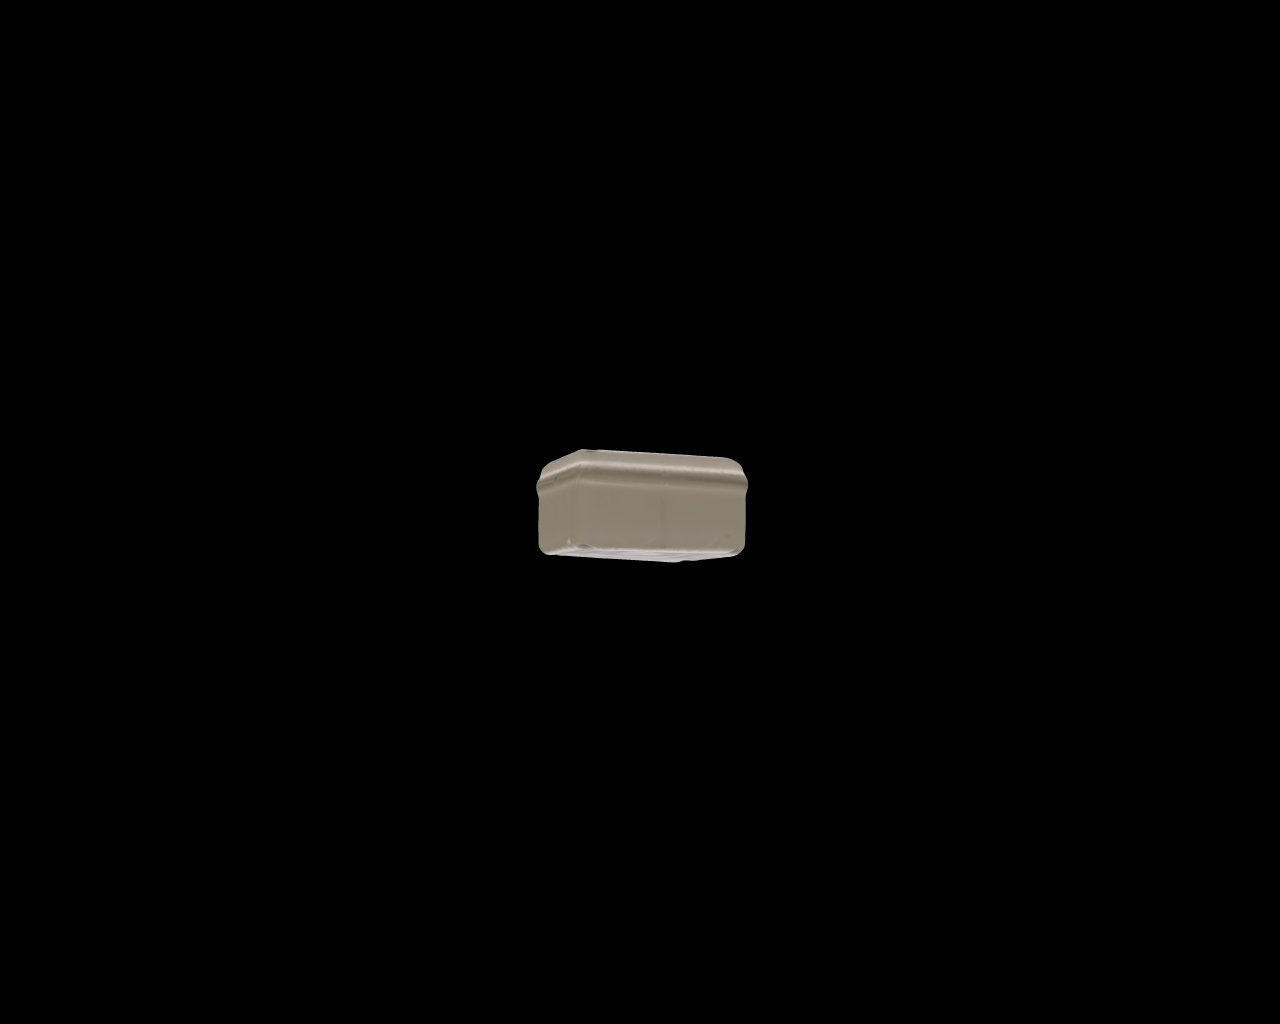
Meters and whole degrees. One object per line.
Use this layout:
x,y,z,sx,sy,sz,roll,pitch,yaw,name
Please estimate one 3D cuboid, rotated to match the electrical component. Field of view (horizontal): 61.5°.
0.001,-0.003,0.650,0.113,0.057,0.078,3,-7,-26,electrical component
